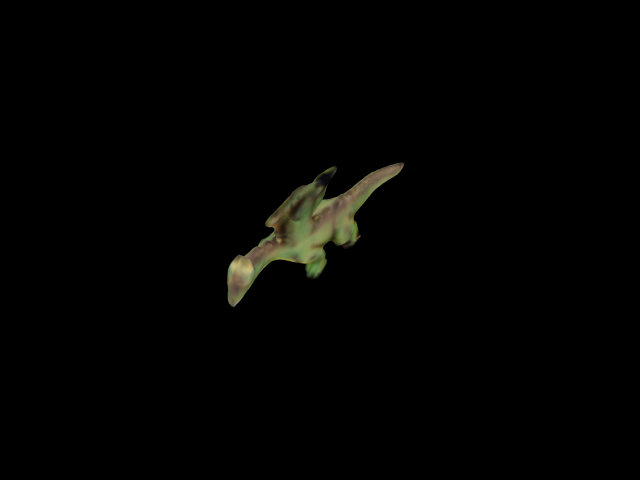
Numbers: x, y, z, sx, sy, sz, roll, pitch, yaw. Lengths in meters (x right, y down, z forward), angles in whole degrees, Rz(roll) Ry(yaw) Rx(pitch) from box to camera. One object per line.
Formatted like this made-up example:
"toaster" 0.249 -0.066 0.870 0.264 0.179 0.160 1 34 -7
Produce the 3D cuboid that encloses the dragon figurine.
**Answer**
"dragon figurine" 0.003 -0.043 0.850 0.413 0.123 0.240 -43 -10 -11
